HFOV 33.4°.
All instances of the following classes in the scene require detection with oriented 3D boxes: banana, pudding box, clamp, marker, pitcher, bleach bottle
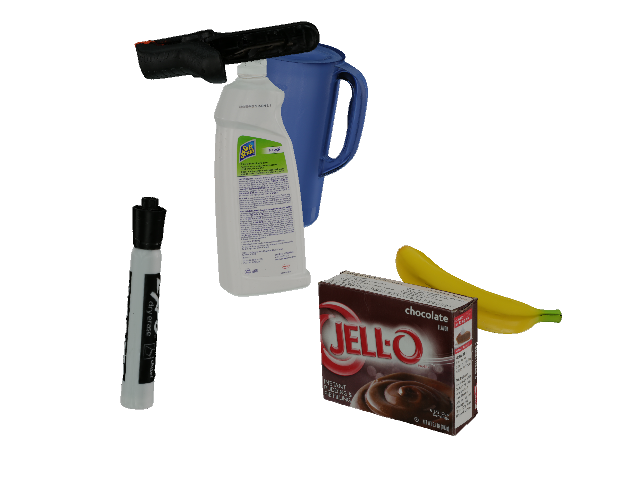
[{"bbox_3d":[0.131,0.050,1.026,0.069,0.037,0.198,-1,20,-46],"label":"banana"},{"bbox_3d":[0.053,0.075,0.735,0.114,0.090,0.039,9,21,34],"label":"pudding box"},{"bbox_3d":[-0.086,-0.157,0.885,0.120,0.039,0.172,-18,21,-36],"label":"clamp"},{"bbox_3d":[-0.101,0.036,0.606,0.020,0.121,0.020,5,10,-1],"label":"marker"},{"bbox_3d":[-0.035,-0.139,1.422,0.144,0.243,0.149,-4,25,-22],"label":"pitcher"},{"bbox_3d":[-0.063,-0.070,1.147,0.102,0.251,0.068,-8,17,-25],"label":"bleach bottle"}]
